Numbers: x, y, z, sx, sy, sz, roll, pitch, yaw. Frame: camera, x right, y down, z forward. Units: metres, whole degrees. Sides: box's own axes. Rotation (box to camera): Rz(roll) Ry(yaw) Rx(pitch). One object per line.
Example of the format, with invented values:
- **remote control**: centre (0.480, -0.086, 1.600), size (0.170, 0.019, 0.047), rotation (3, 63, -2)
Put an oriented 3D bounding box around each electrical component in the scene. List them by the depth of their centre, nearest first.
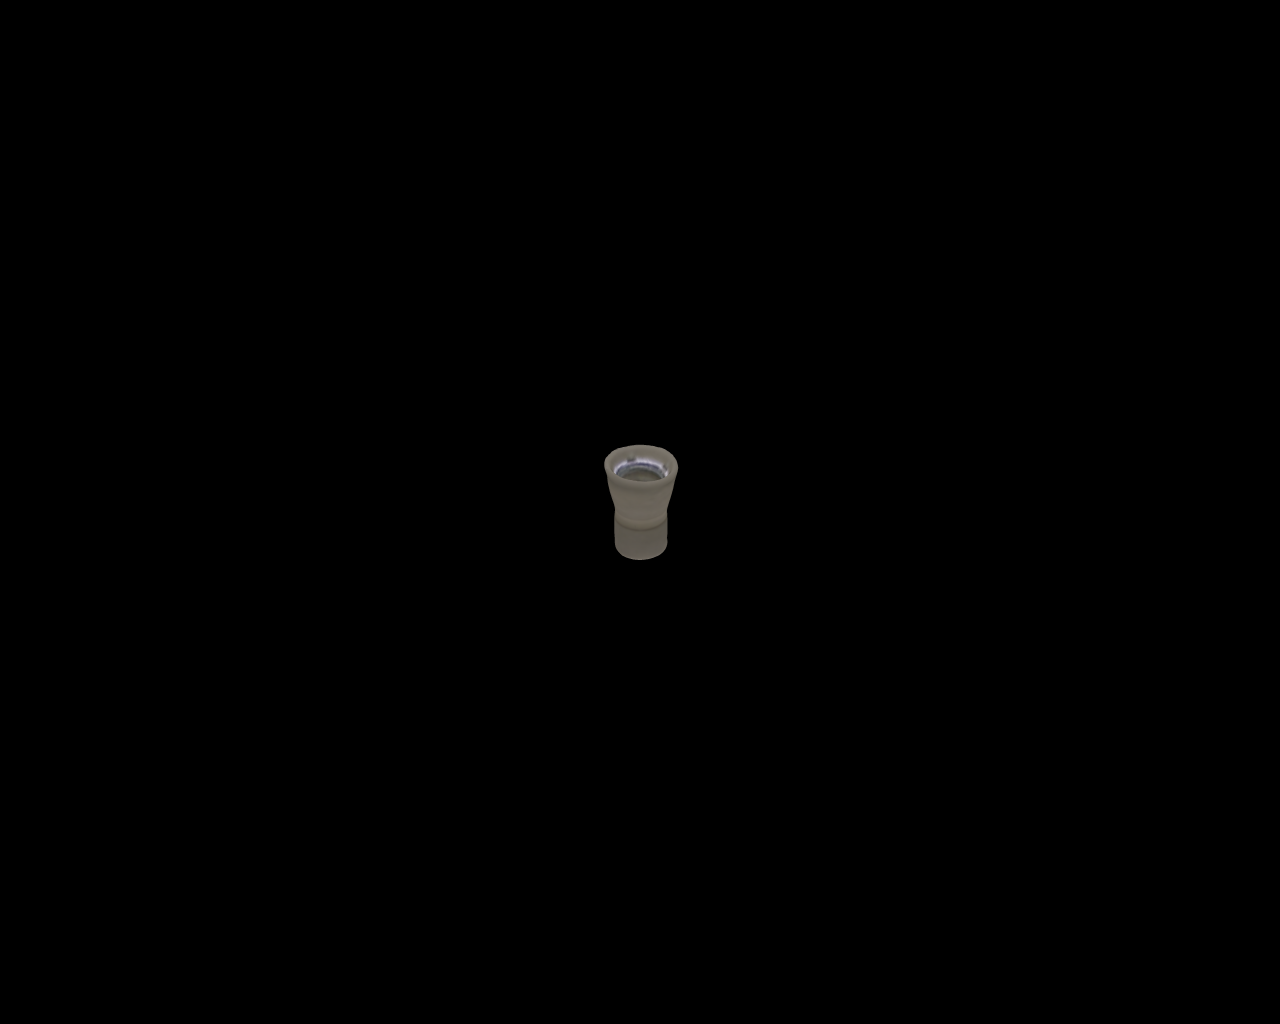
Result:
- **electrical component**: centre (0.001, -0.003, 0.650), size (0.044, 0.065, 0.044), rotation (0, 34, 0)
